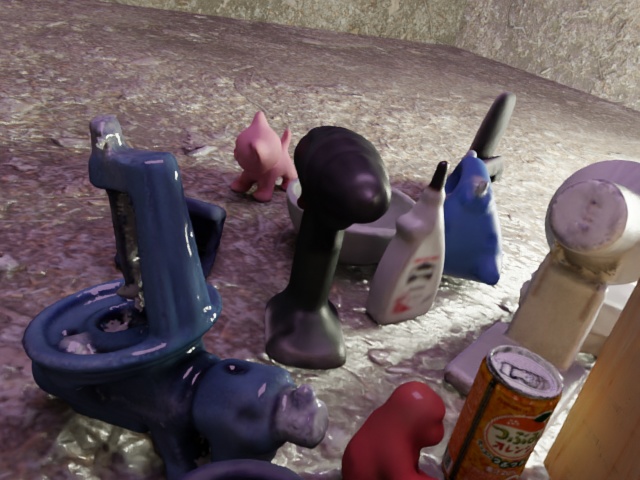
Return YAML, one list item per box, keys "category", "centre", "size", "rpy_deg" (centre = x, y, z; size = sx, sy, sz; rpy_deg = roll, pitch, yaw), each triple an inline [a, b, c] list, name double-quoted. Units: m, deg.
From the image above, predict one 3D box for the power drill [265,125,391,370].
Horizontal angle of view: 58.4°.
- category: "power drill"
  centre: [0.005, 0.002, 0.490]
  size: [0.076, 0.208, 0.229]
  rpy_deg: [7, 27, -11]

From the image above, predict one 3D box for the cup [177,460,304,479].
- category: "cup"
  centre: [-0.029, 0.174, 0.267]
  size: [0.117, 0.095, 0.092]
  rpy_deg: [22, 28, 19]

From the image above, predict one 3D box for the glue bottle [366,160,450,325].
- category: "glue bottle"
  centre: [0.098, 0.002, 0.569]
  size: [0.078, 0.173, 0.037]
  rpy_deg: [-10, 34, -37]

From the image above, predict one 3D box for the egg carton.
- category: "egg carton"
  centre: [0.295, 0.079, 0.621]
  size: [0.150, 0.069, 0.107]
  rpy_deg: [26, 30, 25]

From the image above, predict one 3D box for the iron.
- category: "iron"
  centre: [0.182, -0.048, 0.738]
  size: [0.118, 0.141, 0.258]
  rpy_deg: [14, 27, 3]

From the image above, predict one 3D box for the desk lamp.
- category: "desk lamp"
  centre: [0.229, 0.036, 0.516]
  size: [0.117, 0.213, 0.204]
  rpy_deg: [29, 31, 30]

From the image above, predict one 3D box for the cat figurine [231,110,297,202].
- category: "cat figurine"
  centre: [-0.075, -0.120, 0.793]
  size: [0.067, 0.118, 0.128]
  rpy_deg: [23, 29, 20]

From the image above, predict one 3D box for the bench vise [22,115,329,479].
- category: "bench vise"
  centre: [-0.085, 0.043, 0.358]
  size: [0.207, 0.220, 0.121]
  rpy_deg: [14, 27, 3]

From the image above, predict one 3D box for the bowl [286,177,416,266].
- category: "bowl"
  centre: [0.036, -0.017, 0.690]
  size: [0.167, 0.075, 0.167]
  rpy_deg: [10, 27, -5]

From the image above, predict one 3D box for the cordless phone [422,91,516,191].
- category: "cordless phone"
  centre: [0.243, -0.142, 0.898]
  size: [0.094, 0.185, 0.148]
  rpy_deg: [26, 30, 25]

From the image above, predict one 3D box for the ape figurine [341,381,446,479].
- category: "ape figurine"
  centre: [0.057, 0.136, 0.382]
  size: [0.076, 0.092, 0.078]
  rpy_deg: [12, 27, 0]

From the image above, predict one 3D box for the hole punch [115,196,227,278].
- category: "hole punch"
  centre: [-0.156, -0.023, 0.599]
  size: [0.108, 0.091, 0.101]
  rpy_deg: [10, 27, -5]
